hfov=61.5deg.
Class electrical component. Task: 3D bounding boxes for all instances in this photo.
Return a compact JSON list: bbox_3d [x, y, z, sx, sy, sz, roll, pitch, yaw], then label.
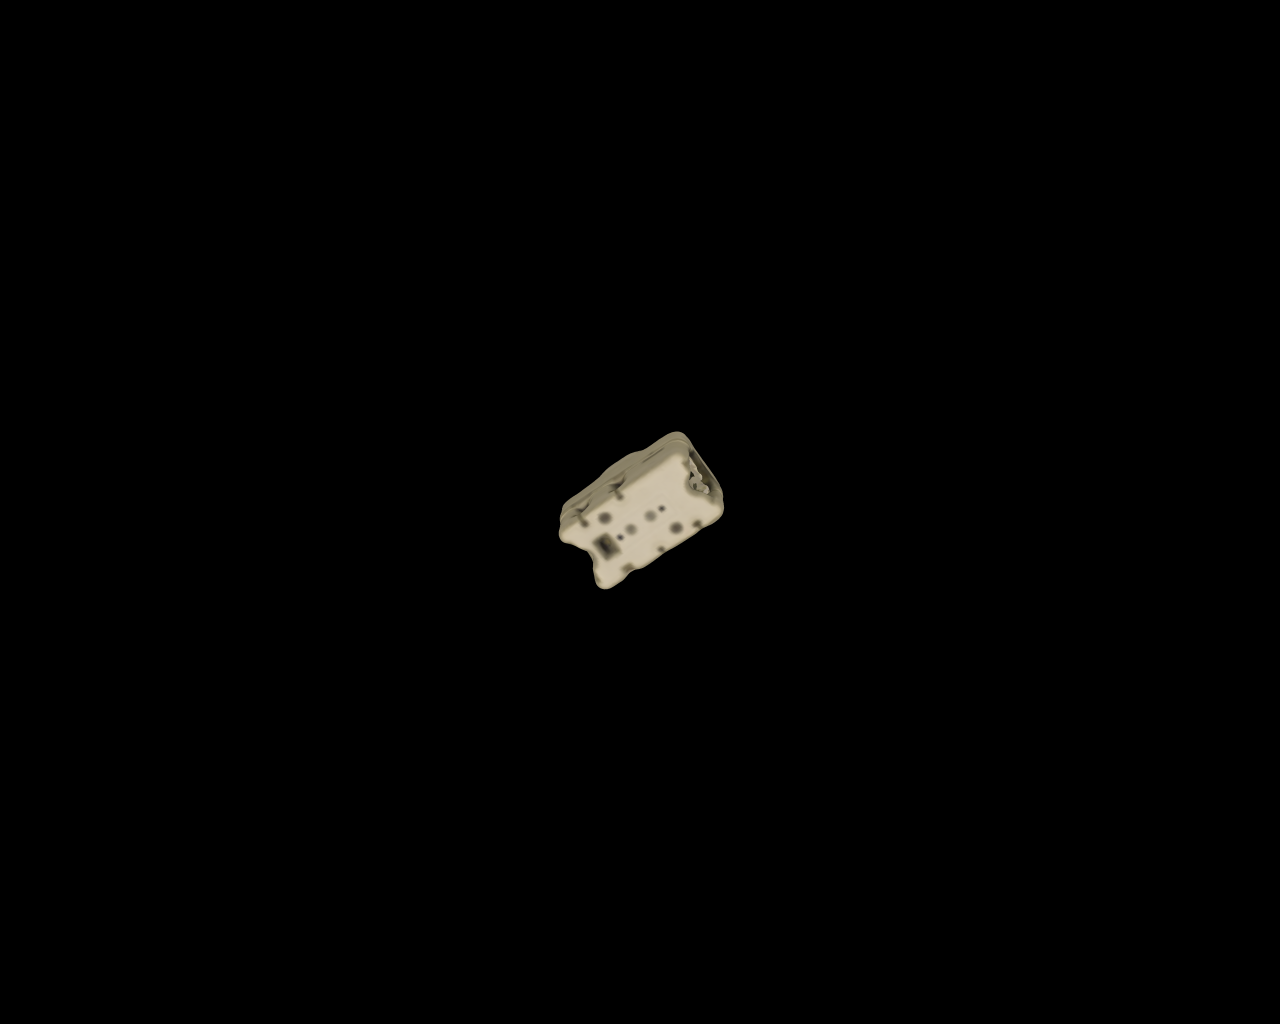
[{"bbox_3d":[0.001,-0.003,0.650,0.089,0.050,0.056,-33,16,11],"label":"electrical component"}]
